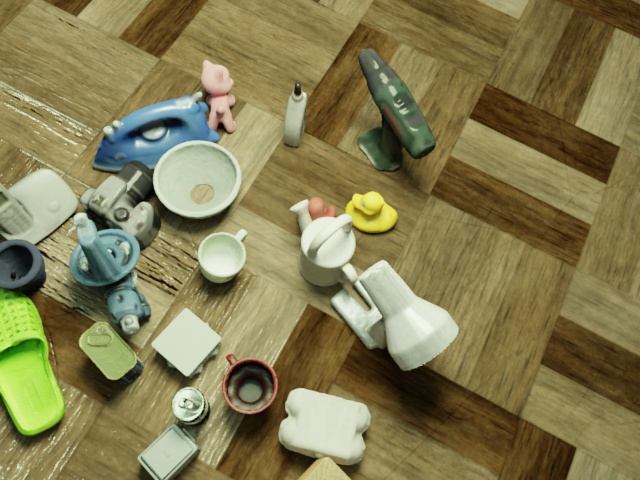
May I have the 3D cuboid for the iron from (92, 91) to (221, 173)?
[{"bbox_3d":[-0.335,-0.215,1.126,0.258,0.141,0.118,-21,72,-13],"label":"iron"}]

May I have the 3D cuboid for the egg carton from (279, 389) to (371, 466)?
[{"bbox_3d":[0.008,0.321,0.982,0.150,0.069,0.107,13,68,0],"label":"egg carton"}]

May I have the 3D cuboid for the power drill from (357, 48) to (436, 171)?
[{"bbox_3d":[0.135,-0.238,1.143,0.076,0.208,0.229,-31,74,-16],"label":"power drill"}]

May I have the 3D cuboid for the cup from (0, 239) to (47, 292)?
[{"bbox_3d":[-0.543,0.050,1.025,0.117,0.095,0.092,27,68,6],"label":"cup"}]

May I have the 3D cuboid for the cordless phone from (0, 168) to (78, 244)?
[{"bbox_3d":[-0.534,-0.079,1.029,0.094,0.185,0.148,39,70,11],"label":"cordless phone"}]

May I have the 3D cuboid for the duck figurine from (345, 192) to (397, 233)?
[{"bbox_3d":[0.106,-0.063,1.136,0.104,0.086,0.077,17,68,2],"label":"duck figurine"}]

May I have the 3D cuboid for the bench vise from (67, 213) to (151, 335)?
[{"bbox_3d":[-0.349,0.049,0.976,0.122,0.220,0.207,-40,77,-18],"label":"bench vise"}]

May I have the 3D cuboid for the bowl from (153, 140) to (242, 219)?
[{"bbox_3d":[-0.237,-0.107,1.128,0.167,0.075,0.167,2,68,-5],"label":"bowl"}]

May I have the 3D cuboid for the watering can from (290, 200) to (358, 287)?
[{"bbox_3d":[0.008,0.005,1.041,0.172,0.194,0.101,30,69,7],"label":"watering can"}]

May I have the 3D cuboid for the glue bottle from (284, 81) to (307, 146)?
[{"bbox_3d":[-0.047,-0.264,1.155,0.037,0.173,0.078,14,68,1],"label":"glue bottle"}]

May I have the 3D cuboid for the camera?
[{"bbox_3d":[-0.363,-0.081,1.091,0.143,0.101,0.137,30,69,7],"label":"camera"}]

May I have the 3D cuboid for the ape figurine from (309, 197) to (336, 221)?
[{"bbox_3d":[-0.008,-0.052,1.118,0.078,0.092,0.076,19,68,3],"label":"ape figurine"}]

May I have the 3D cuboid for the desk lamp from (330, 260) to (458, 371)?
[{"bbox_3d":[0.122,0.129,0.992,0.118,0.213,0.203,-38,76,-18],"label":"desk lamp"}]

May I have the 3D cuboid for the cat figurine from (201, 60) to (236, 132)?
[{"bbox_3d":[-0.211,-0.304,1.186,0.067,0.118,0.128,-5,69,-7],"label":"cat figurine"}]
